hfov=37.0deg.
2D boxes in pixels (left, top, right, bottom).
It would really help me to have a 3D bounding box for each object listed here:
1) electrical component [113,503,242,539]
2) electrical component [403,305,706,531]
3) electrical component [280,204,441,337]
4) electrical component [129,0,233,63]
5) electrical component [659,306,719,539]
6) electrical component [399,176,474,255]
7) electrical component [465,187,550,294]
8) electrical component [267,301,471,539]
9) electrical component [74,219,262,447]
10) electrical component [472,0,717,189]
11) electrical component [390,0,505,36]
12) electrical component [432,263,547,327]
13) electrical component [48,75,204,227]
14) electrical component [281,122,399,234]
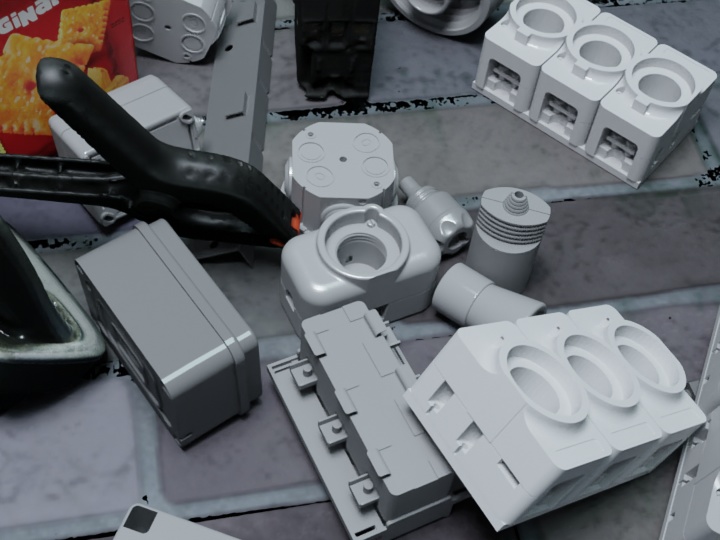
[{"bbox_3d":[-0.085,0.187,0.530,0.109,0.056,0.108,18,54,8],"label":"electrical component"},{"bbox_3d":[0.112,0.072,0.589,0.150,0.061,0.089,-5,50,-45],"label":"electrical component"},{"bbox_3d":[0.000,0.000,0.676,0.095,0.059,0.053,-18,57,-18],"label":"electrical component"},{"bbox_3d":[-0.137,-0.197,0.798,0.080,0.080,0.051,9,58,1],"label":"electrical component"},{"bbox_3d":[0.251,0.097,0.614,0.105,0.060,0.186,27,55,1],"label":"electrical component"},{"bbox_3d":[0.048,-0.040,0.726,0.035,0.035,0.061,-26,57,-22],"label":"electrical component"},{"bbox_3d":[0.094,-0.022,0.687,0.043,0.081,0.043,3,53,-3],"label":"electrical component"},{"bbox_3d":[0.007,0.083,0.612,0.079,0.063,0.121,-19,57,-18],"label":"electrical component"},{"bbox_3d":[-0.110,0.035,0.628,0.057,0.078,0.113,-30,62,-21],"label":"electrical component"},{"bbox_3d":[0.173,-0.143,0.797,0.150,0.061,0.089,36,58,20],"label":"electrical component"},{"bbox_3d":[0.063,-0.230,0.827,0.108,0.108,0.060,27,62,14],"label":"electrical component"},{"bbox_3d":[0.079,0.024,0.677,0.065,0.044,0.044,32,57,23],"label":"electrical component"},{"bbox_3d":[-0.151,-0.085,0.720,0.096,0.061,0.061,-29,50,-24],"label":"electrical component"},{"bbox_3d":[-0.013,-0.057,0.722,0.080,0.051,0.080,3,53,-4],"label":"electrical component"}]
